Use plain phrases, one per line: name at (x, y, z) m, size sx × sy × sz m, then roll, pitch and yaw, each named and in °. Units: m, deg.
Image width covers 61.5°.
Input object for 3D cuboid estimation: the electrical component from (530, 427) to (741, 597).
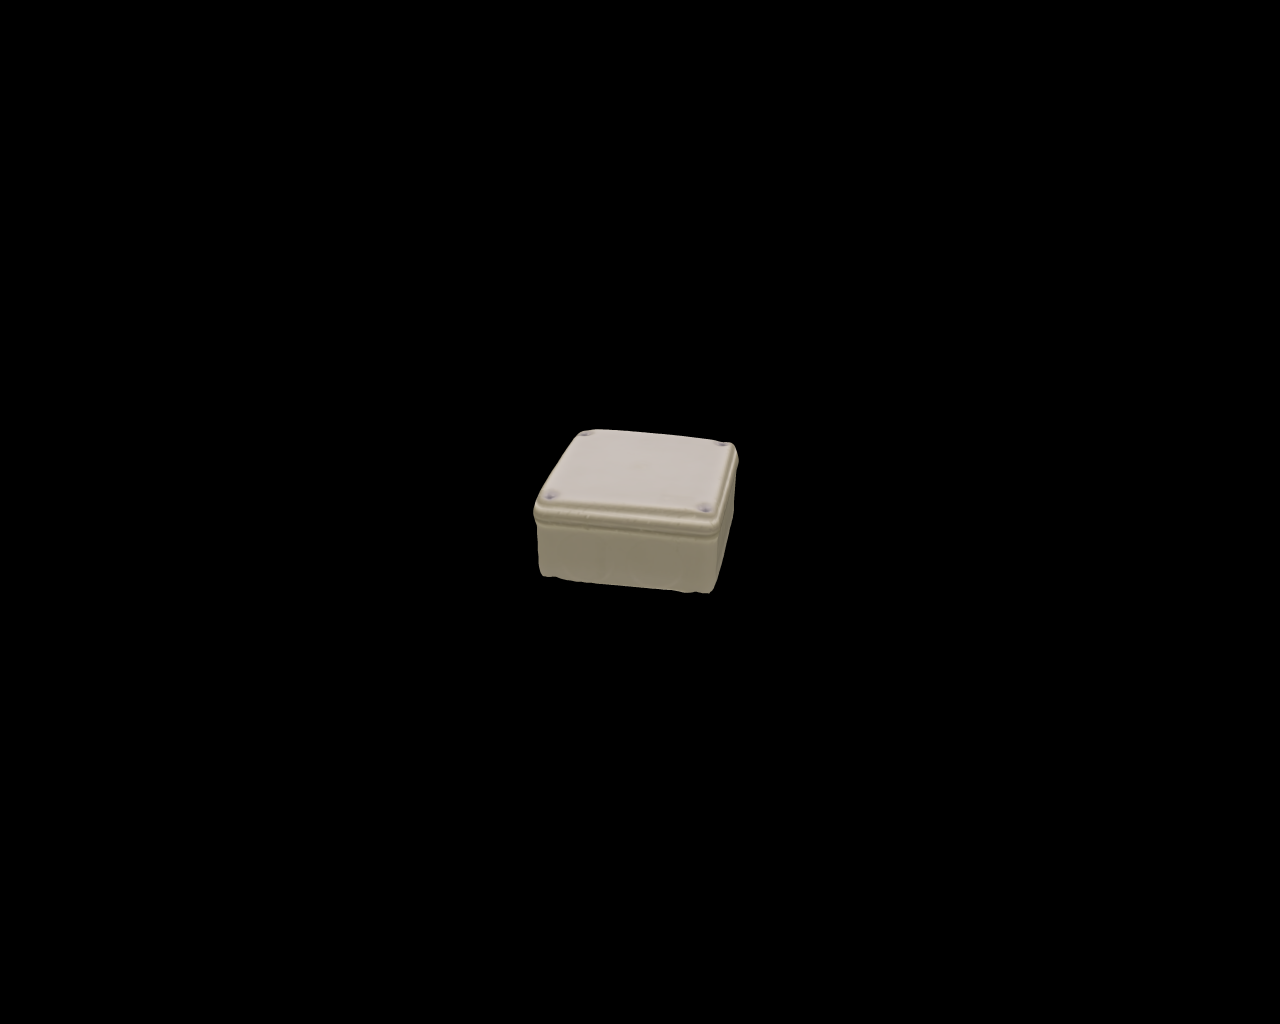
electrical component at (0.001, -0.003, 0.650) m, size 0.109 × 0.056 × 0.109 m, roll 5°, pitch 29°, yaw 10°
